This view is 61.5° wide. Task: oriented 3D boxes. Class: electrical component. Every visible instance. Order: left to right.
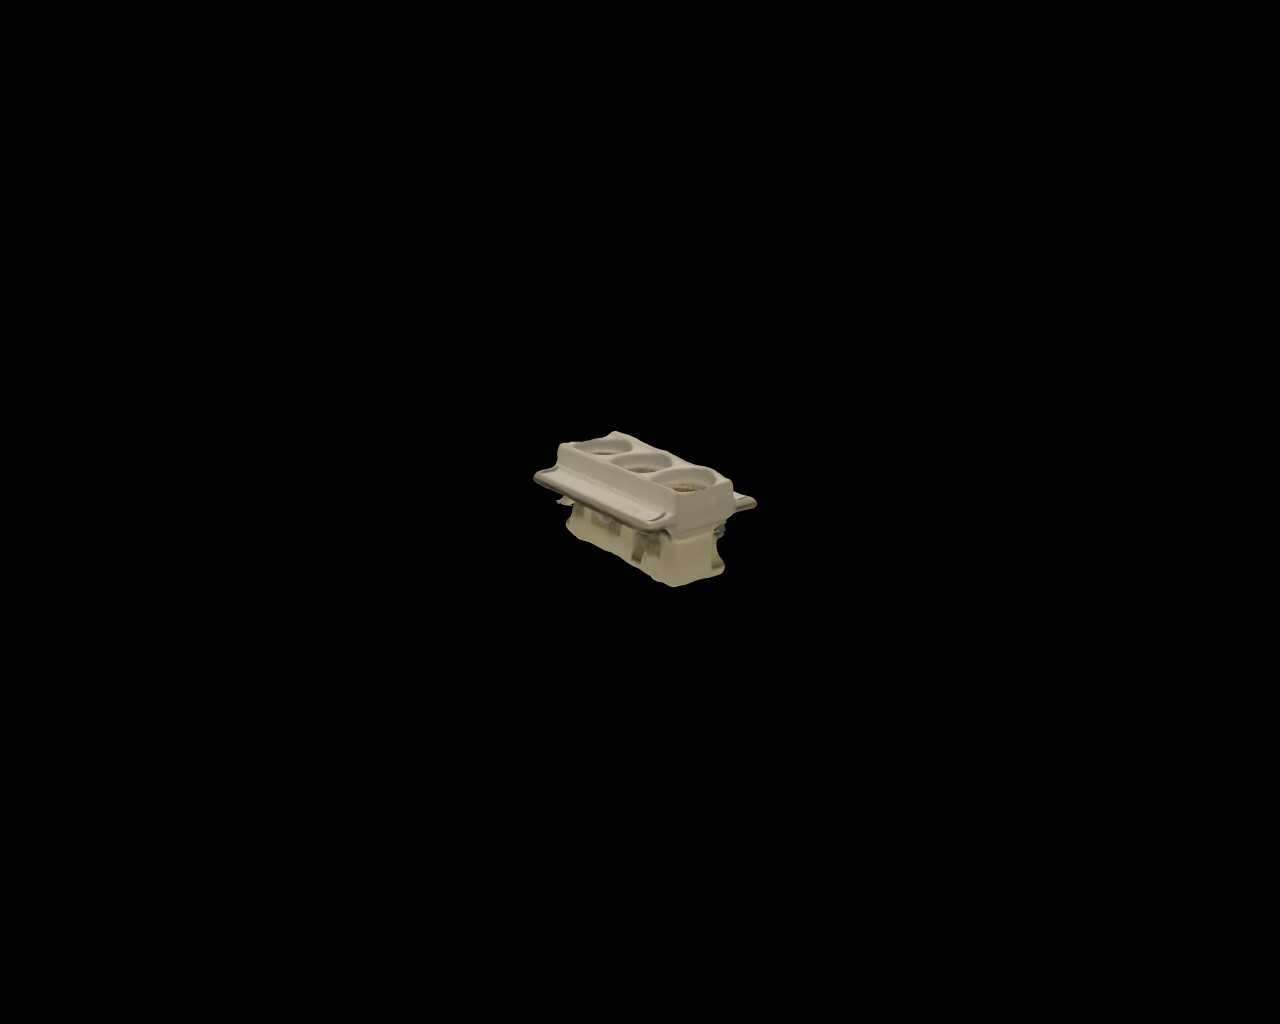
[{"bbox_3d":[0.001,-0.003,0.650,0.079,0.063,0.121,-14,24,-33],"label":"electrical component"}]
